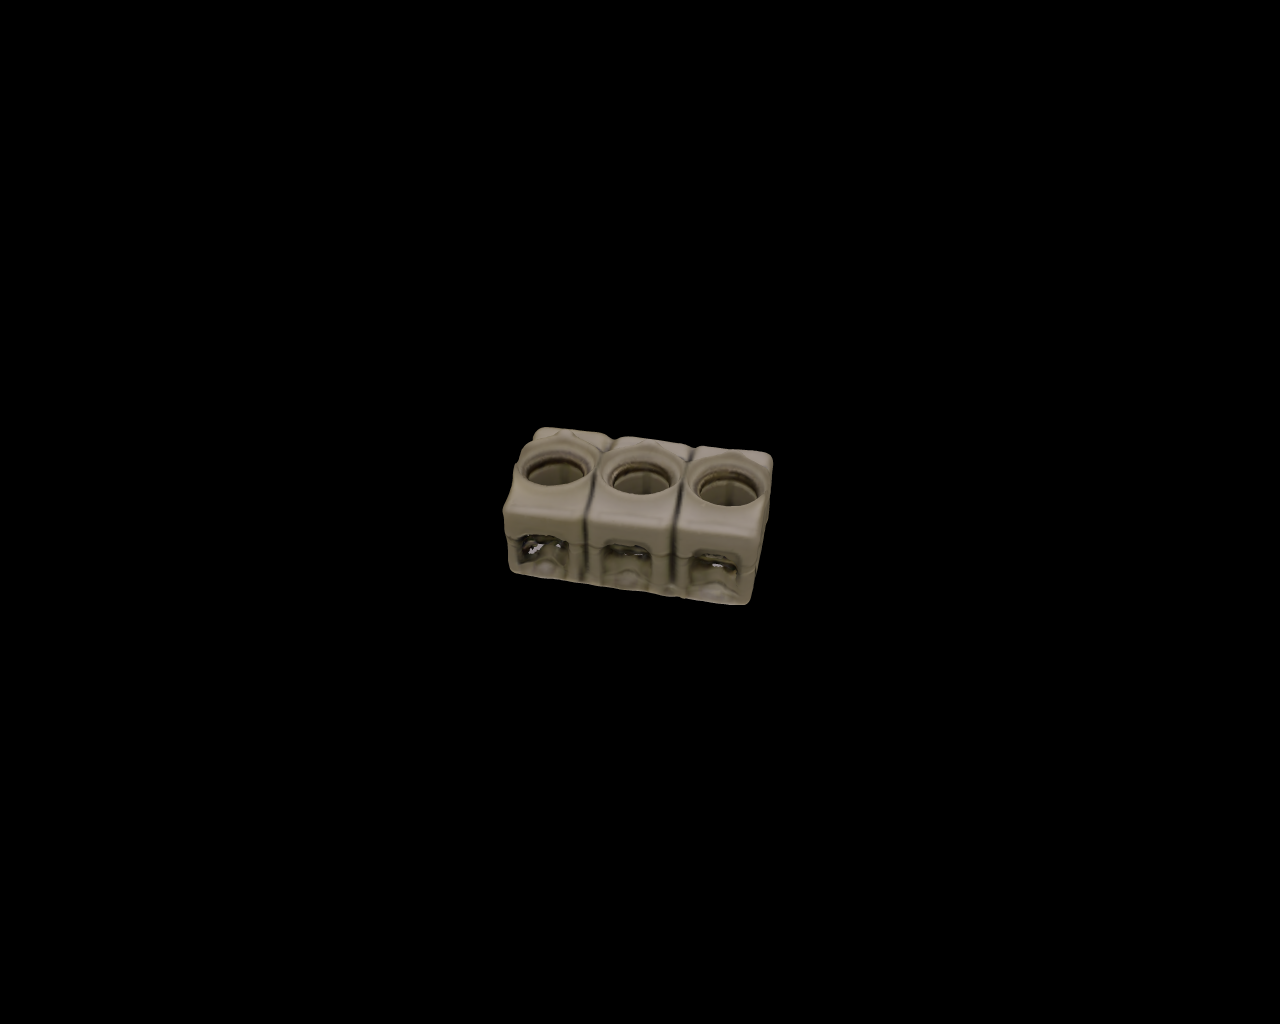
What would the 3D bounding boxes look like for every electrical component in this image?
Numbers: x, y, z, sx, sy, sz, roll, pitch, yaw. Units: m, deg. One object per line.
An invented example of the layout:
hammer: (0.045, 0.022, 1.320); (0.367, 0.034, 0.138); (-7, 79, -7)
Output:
electrical component: (0.001, -0.003, 0.650); (0.150, 0.061, 0.090); (7, 40, 9)
